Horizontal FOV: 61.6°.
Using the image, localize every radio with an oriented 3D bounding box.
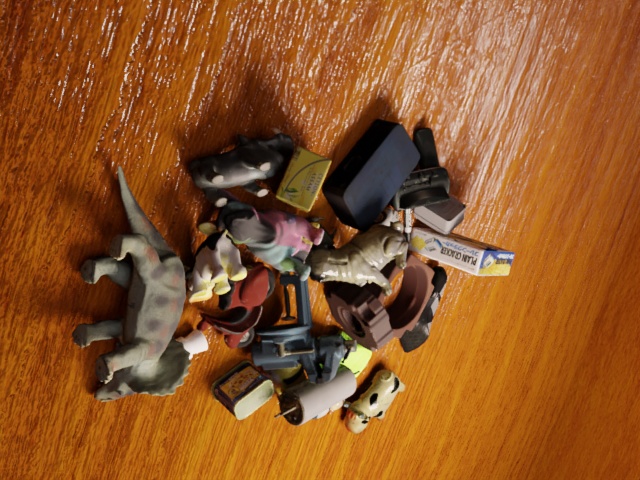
[{"bbox_3d":[0.113,-0.144,1.172,0.229,0.073,0.131,-53,134,-15],"label":"radio"}]

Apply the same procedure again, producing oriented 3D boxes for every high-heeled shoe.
[{"bbox_3d":[0.286,0.189,1.501,0.145,0.086,0.248,-56,168,-58],"label":"high-heeled shoe"}]

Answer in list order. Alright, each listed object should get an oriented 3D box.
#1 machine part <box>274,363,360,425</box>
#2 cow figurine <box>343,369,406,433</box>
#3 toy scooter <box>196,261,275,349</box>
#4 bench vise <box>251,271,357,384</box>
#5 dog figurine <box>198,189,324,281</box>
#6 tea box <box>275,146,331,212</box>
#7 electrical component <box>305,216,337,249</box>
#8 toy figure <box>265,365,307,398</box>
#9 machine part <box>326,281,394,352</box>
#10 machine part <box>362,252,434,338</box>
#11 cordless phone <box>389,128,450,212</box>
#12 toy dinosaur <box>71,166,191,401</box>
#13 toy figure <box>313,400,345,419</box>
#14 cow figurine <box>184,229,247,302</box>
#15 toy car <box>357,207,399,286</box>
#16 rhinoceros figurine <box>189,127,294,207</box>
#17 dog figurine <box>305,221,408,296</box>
[{"bbox_3d":[-0.003,0.327,1.148,0.243,0.079,0.079,-15,117,-46],"label":"machine part"},{"bbox_3d":[0.139,0.429,1.430,0.195,0.086,0.127,-48,139,-14],"label":"cow figurine"},{"bbox_3d":[-0.165,0.125,1.020,0.135,0.075,0.183,8,105,-49],"label":"toy scooter"},{"bbox_3d":[-0.039,0.169,1.092,0.129,0.224,0.240,5,78,-66],"label":"bench vise"},{"bbox_3d":[-0.110,-0.019,1.000,0.219,0.192,0.108,24,94,-12],"label":"dog figurine"},{"bbox_3d":[-0.031,-0.107,0.983,0.068,0.169,0.098,23,93,-4],"label":"tea box"},{"bbox_3d":[-0.004,-0.004,1.144,0.078,0.045,0.102,-38,133,12],"label":"electrical component"},{"bbox_3d":[-0.062,0.319,1.197,0.089,0.082,0.180,-51,131,-31],"label":"toy figure"},{"bbox_3d":[0.087,0.171,1.213,0.056,0.180,0.179,-38,130,-21],"label":"machine part"},{"bbox_3d":[0.185,0.129,1.345,0.200,0.087,0.201,32,83,-46],"label":"machine part"},{"bbox_3d":[0.226,-0.167,1.270,0.147,0.089,0.184,-12,92,-6],"label":"cordless phone"},{"bbox_3d":[-0.282,0.097,0.877,0.192,0.131,0.404,8,97,-58],"label":"toy dinosaur"},{"bbox_3d":[0.010,0.400,1.318,0.154,0.058,0.064,-1,147,-45],"label":"toy figure"},{"bbox_3d":[-0.197,0.048,0.936,0.068,0.167,0.098,-4,70,-39],"label":"cow figurine"},{"bbox_3d":[0.126,0.014,1.261,0.201,0.056,0.073,-54,135,-11],"label":"toy car"},{"bbox_3d":[-0.128,-0.130,0.929,0.190,0.112,0.073,-24,140,-21],"label":"rhinoceros figurine"},{"bbox_3d":[0.073,0.020,1.115,0.190,0.121,0.172,18,88,-30],"label":"dog figurine"}]
